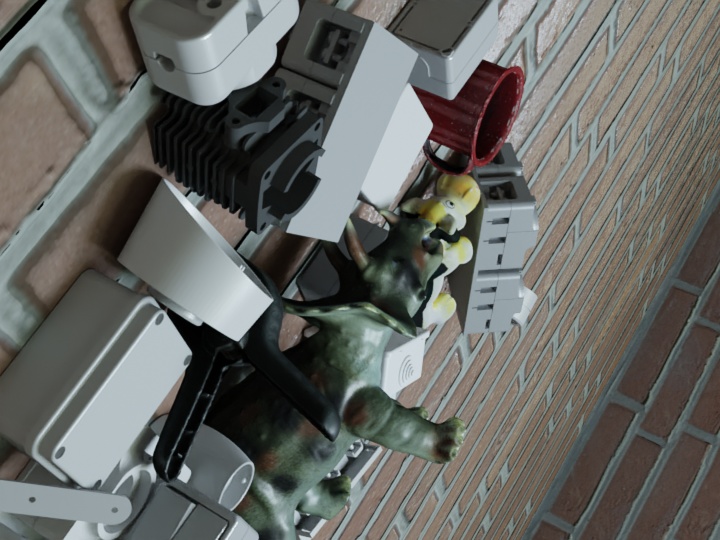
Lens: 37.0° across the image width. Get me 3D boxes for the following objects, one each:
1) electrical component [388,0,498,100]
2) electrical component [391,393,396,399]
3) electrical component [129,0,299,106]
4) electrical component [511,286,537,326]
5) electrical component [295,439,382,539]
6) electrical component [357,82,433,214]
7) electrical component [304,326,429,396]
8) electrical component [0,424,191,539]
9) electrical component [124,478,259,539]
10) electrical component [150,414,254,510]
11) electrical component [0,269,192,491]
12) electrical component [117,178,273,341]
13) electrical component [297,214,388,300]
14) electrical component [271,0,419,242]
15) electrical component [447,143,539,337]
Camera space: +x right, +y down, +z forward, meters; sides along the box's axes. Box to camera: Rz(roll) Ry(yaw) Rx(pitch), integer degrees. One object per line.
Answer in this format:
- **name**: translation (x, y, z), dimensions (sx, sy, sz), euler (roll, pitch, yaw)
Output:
- **electrical component**: translation (0.072, -0.195, 0.885), dimensions (0.096, 0.062, 0.061), euler (-55, 157, -23)
- **electrical component**: translation (-0.005, 0.119, 1.037), dimensions (0.080, 0.080, 0.051), euler (-23, 129, -59)
- **electrical component**: translation (-0.079, -0.142, 0.607), dimensions (0.095, 0.054, 0.059), euler (-53, 156, -27)
- **electrical component**: translation (0.168, 0.021, 1.286), dimensions (0.073, 0.052, 0.138), euler (-61, -163, -9)
- **electrical component**: translation (-0.046, 0.198, 1.039), dimensions (0.121, 0.079, 0.063), euler (-46, 123, -39)
- **electrical component**: translation (0.009, -0.103, 0.860), dimensions (0.099, 0.048, 0.100), euler (-62, 158, -6)
- **electrical component**: translation (0.005, 0.078, 0.988), dimensions (0.100, 0.100, 0.048), euler (-21, 120, -61)
- **electrical component**: translation (-0.194, 0.185, 0.700), dimensions (0.186, 0.060, 0.105), euler (-56, 157, -19)
- **electrical component**: translation (-0.121, 0.192, 0.701), dimensions (0.096, 0.062, 0.061), euler (-57, 158, -18)
- **electrical component**: translation (-0.125, 0.158, 0.804), dimensions (0.043, 0.077, 0.079), euler (-35, 144, -52)
- **electrical component**: translation (-0.161, 0.067, 0.647), dimensions (0.113, 0.057, 0.078), euler (-56, 157, -20)
- **electrical component**: translation (-0.099, -0.003, 0.664), dimensions (0.064, 0.099, 0.099), euler (-56, 158, -4)
- **electrical component**: translation (0.000, 0.000, 0.938), dimensions (0.096, 0.061, 0.061), euler (-56, 157, -19)
- **electrical component**: translation (-0.029, -0.103, 0.755), dimensions (0.150, 0.062, 0.089), euler (-67, 159, 6)
- **electrical component**: translation (0.139, -0.032, 1.150), dimensions (0.105, 0.060, 0.186), euler (-101, -170, -45)
